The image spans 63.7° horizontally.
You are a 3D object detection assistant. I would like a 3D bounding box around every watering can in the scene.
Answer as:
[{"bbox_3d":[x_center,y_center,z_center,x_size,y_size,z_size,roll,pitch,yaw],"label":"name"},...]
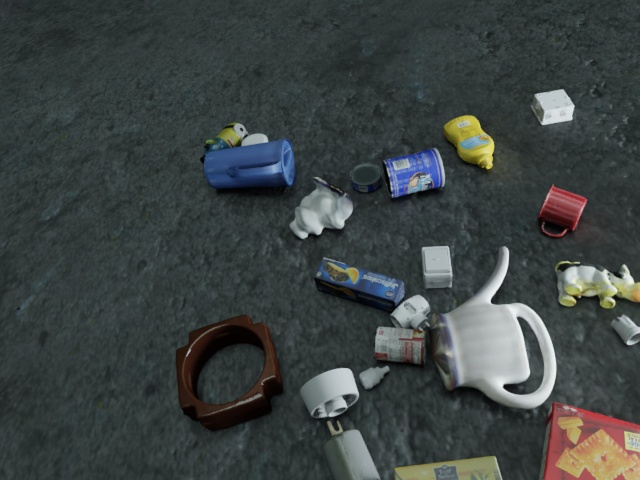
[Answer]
[{"bbox_3d":[0.327,0.169,1.029,0.224,0.101,0.356,-8,50,5],"label":"watering can"}]

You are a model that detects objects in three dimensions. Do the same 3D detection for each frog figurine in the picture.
[{"bbox_3d":[0.004,-0.067,1.322,0.138,0.122,0.158,31,98,24],"label":"frog figurine"}]
